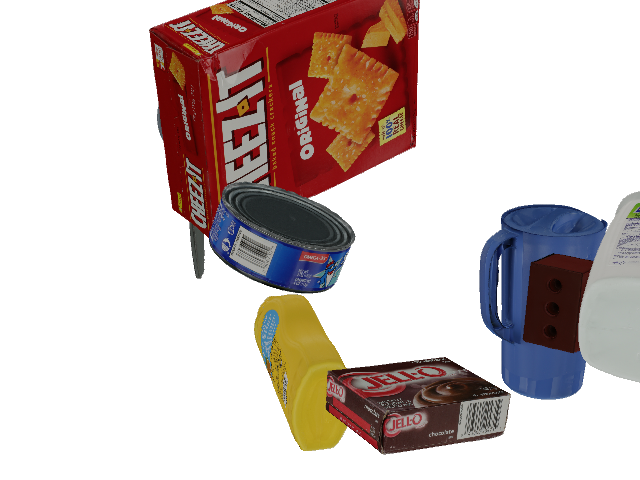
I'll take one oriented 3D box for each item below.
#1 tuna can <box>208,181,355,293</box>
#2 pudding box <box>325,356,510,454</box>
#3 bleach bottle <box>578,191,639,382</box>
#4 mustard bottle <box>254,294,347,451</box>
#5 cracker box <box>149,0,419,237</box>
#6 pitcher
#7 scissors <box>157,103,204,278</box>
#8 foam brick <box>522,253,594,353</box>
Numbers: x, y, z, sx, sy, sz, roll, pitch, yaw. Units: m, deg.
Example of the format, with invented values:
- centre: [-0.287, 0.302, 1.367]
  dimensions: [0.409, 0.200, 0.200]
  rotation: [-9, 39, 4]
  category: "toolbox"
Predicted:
- centre: [-0.024, -0.002, 0.655]
  dimensions: [0.086, 0.034, 0.086]
  rotation: [19, 20, -7]
  category: "tuna can"
- centre: [0.073, 0.123, 0.813]
  dimensions: [0.113, 0.039, 0.090]
  rotation: [-1, 14, -28]
  category: "pudding box"
- centre: [0.237, 0.013, 0.704]
  dimensions: [0.103, 0.068, 0.250]
  rotation: [9, 22, 20]
  category: "bleach bottle"
- centre: [-0.024, 0.106, 1.011]
  dimensions: [0.058, 0.096, 0.192]
  rotation: [-5, 28, -16]
  category: "mustard bottle"
- centre: [-0.019, -0.115, 0.840]
  dimensions: [0.213, 0.164, 0.072]
  rotation: [-28, 45, -29]
  category: "cracker box"
- centre: [0.289, 0.082, 1.399]
  dimensions: [0.149, 0.243, 0.144]
  rotation: [6, 20, 16]
  category: "pitcher"
- centre: [-0.118, -0.068, 1.141]
  dimensions: [0.096, 0.202, 0.016]
  rotation: [-16, -4, -22]
  category: "scissors"
- centre: [0.221, 0.056, 0.972]
  dimensions: [0.053, 0.078, 0.051]
  rotation: [12, 18, 34]
  category: "foam brick"
